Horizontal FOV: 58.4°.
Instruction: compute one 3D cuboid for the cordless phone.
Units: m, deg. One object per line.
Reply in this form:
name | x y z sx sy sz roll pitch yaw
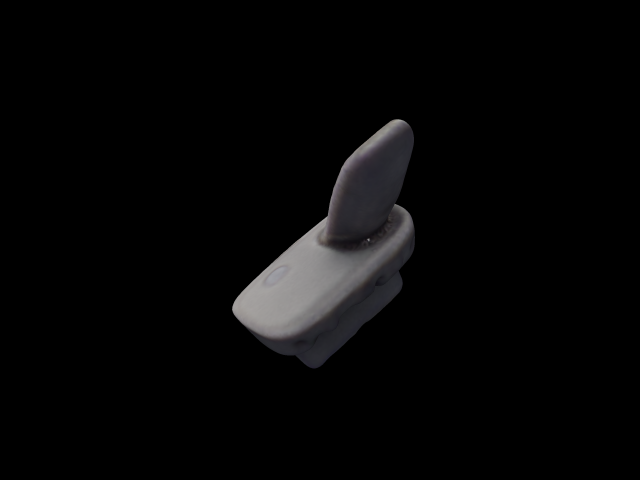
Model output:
cordless phone | 0.004 0.001 0.400 0.094 0.185 0.148 38 69 19
